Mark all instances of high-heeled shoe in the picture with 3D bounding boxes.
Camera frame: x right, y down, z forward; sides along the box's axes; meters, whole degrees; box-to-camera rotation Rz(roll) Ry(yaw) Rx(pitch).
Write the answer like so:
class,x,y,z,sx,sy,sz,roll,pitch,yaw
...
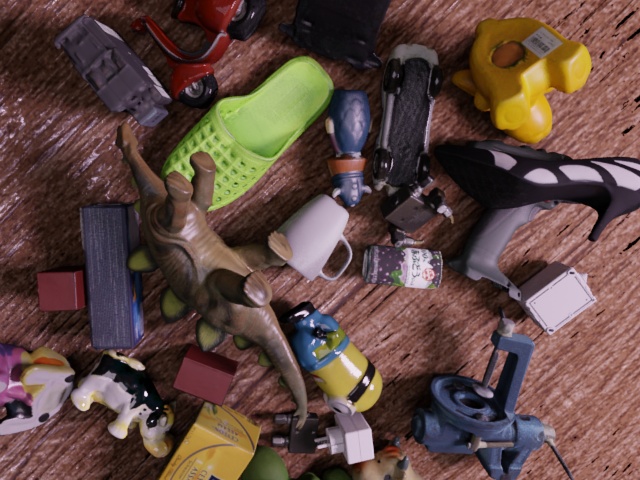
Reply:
class,x,y,z,sx,sy,sz,roll,pitch,yaw
high-heeled shoe,0.279,-0.095,0.670,0.249,0.086,0.145,32,66,12

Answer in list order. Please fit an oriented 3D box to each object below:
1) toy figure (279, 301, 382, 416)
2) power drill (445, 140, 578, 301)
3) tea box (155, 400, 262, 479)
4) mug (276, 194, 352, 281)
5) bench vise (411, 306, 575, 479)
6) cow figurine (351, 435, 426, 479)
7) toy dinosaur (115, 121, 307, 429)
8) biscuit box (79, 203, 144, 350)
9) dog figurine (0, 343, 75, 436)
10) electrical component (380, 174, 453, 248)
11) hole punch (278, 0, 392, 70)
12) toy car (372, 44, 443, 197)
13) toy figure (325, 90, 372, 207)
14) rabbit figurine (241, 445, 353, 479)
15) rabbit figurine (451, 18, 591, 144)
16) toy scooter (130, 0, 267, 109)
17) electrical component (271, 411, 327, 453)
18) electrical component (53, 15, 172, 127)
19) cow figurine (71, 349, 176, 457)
class,x,y,z,sx,sy,sz,roll,pitch,yaw
toy figure,0.018,0.167,0.762,0.089,0.082,0.180,-30,96,6
power drill,0.280,-0.024,0.735,0.232,0.086,0.207,22,102,-3
tea box,-0.169,0.324,0.778,0.098,0.068,0.169,29,107,-5
mug,-0.002,-0.002,0.734,0.109,0.081,0.107,37,90,-2
bench vise,0.250,0.224,0.755,0.224,0.129,0.240,11,107,-1
cow figurine,0.132,0.380,0.797,0.195,0.085,0.127,32,96,-9
toy dinosaur,-0.128,0.055,0.697,0.198,0.105,0.471,-31,95,42
biscuit box,-0.286,0.050,0.747,0.063,0.059,0.202,1,99,-1
dog figurine,-0.475,0.163,0.748,0.219,0.191,0.108,34,102,28
electrical component,0.130,-0.034,0.725,0.102,0.045,0.078,-37,136,25
hole punch,0.029,-0.297,0.691,0.142,0.092,0.115,18,129,-6
toy car,0.116,-0.157,0.722,0.073,0.056,0.201,5,101,-8
toy figure,0.040,-0.123,0.726,0.064,0.058,0.154,2,104,5
rabbit figurine,-0.053,0.379,0.774,0.170,0.159,0.121,37,107,8
rabbit figurine,0.241,-0.186,0.681,0.122,0.173,0.163,-45,53,5
toy scooter,-0.163,-0.274,0.690,0.135,0.075,0.184,34,102,-5
electrical component,-0.025,0.287,0.809,0.094,0.021,0.063,6,99,-8
electrical component,-0.250,-0.205,0.677,0.058,0.115,0.134,-39,96,8
cow figurine,-0.264,0.233,0.777,0.167,0.068,0.098,40,91,-8
